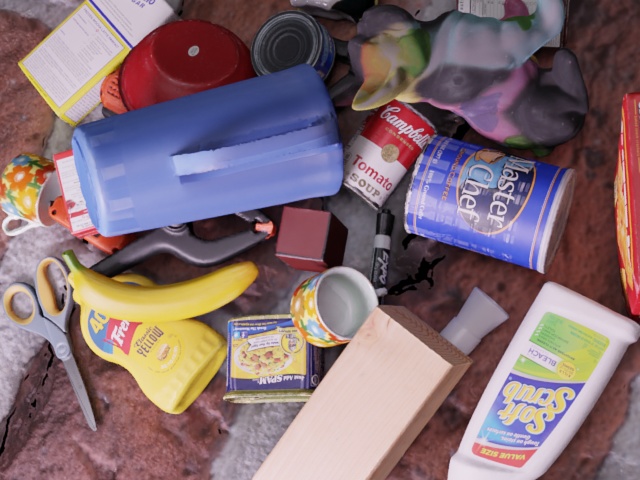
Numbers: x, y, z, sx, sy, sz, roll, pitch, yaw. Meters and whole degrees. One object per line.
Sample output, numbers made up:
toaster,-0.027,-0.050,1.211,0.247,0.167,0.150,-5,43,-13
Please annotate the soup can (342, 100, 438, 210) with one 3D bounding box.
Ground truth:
soup can,0.063,-0.090,1.087,0.068,0.068,0.102,36,90,19

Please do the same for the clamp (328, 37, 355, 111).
clamp,0.037,-0.191,1.131,0.171,0.039,0.120,-16,78,13

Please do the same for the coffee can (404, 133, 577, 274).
coffee can,0.164,-0.036,1.029,0.140,0.102,0.103,17,83,18

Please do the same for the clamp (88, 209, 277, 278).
clamp,-0.150,-0.033,1.104,0.210,0.036,0.164,0,86,6

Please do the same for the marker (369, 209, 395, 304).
marker,0.060,0.027,1.089,0.020,0.020,0.121,5,80,16

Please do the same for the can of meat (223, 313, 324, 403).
can of meat,-0.045,0.120,1.079,0.102,0.057,0.084,-4,75,14

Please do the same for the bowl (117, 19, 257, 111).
bowl,-0.133,-0.181,1.129,0.162,0.055,0.162,4,58,-7

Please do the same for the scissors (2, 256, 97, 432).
scissors,-0.298,0.118,1.170,0.096,0.016,0.202,-14,75,14

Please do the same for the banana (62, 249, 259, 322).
banana,-0.161,0.051,1.075,0.197,0.037,0.070,3,115,-4

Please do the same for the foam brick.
foam brick,-0.007,0.001,1.082,0.053,0.078,0.051,7,80,15

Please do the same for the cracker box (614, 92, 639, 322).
cracker box,0.298,-0.021,0.931,0.072,0.213,0.164,-4,78,14

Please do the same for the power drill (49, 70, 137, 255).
power drill,-0.192,-0.072,1.161,0.184,0.057,0.187,29,85,16

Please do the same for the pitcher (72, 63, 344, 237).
pitcher,-0.104,-0.082,1.016,0.242,0.149,0.145,-15,56,-17

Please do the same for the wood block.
wood block,0.041,0.170,1.009,0.091,0.090,0.206,38,100,19

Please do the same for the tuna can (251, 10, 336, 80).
tuna can,-0.029,-0.197,1.122,0.086,0.033,0.086,-6,76,23

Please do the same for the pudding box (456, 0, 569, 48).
pudding box,0.194,-0.242,1.078,0.114,0.039,0.090,7,116,18

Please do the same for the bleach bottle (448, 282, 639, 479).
bleach bottle,0.198,0.170,1.000,0.103,0.068,0.251,27,89,18

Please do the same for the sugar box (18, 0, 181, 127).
sugar box,-0.248,-0.223,1.213,0.176,0.048,0.093,-41,71,0

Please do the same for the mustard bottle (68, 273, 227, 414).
mustard bottle,-0.194,0.090,1.125,0.192,0.058,0.096,36,89,19

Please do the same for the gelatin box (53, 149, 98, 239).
gelatin box,-0.223,-0.053,1.084,0.073,0.030,0.089,-16,82,6
